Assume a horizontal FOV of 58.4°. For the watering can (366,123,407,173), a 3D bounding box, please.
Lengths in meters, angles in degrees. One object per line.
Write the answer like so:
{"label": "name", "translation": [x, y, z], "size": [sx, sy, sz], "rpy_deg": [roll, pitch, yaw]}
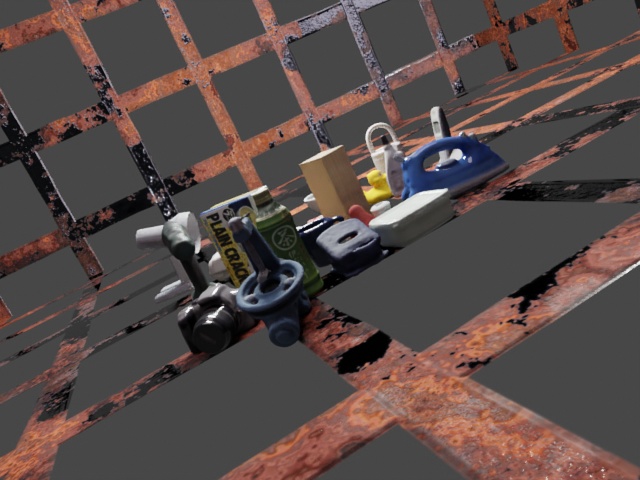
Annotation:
{"label": "watering can", "translation": [0.210, -0.264, 1.742], "size": [0.101, 0.194, 0.172], "rpy_deg": [-30, 13, -21]}

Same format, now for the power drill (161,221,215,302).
{"label": "power drill", "translation": [-0.341, 0.051, 1.473], "size": [0.076, 0.208, 0.229], "rpy_deg": [-29, 13, -15]}

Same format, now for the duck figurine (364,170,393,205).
{"label": "duck figurine", "translation": [0.163, -0.156, 1.641], "size": [0.104, 0.086, 0.077], "rpy_deg": [-24, 13, 6]}

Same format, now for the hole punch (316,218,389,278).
{"label": "hole punch", "translation": [0.063, 0.012, 1.126], "size": [0.109, 0.091, 0.101], "rpy_deg": [-29, 13, -18]}

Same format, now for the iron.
{"label": "iron", "translation": [0.301, -0.179, 1.335], "size": [0.258, 0.141, 0.118], "rpy_deg": [-25, 13, 0]}

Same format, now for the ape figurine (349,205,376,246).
{"label": "ape figurine", "translation": [0.094, -0.036, 1.262], "size": [0.078, 0.092, 0.076], "rpy_deg": [-26, 13, -6]}

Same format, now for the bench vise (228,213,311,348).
{"label": "bench vise", "translation": [-0.098, 0.054, 0.960], "size": [0.121, 0.220, 0.207], "rpy_deg": [-27, 13, -11]}

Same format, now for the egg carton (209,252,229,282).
{"label": "egg carton", "translation": [-0.234, 0.054, 1.579], "size": [0.150, 0.069, 0.107], "rpy_deg": [-24, 12, 3]}

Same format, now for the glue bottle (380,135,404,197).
{"label": "glue bottle", "translation": [0.206, -0.208, 1.568], "size": [0.078, 0.173, 0.037], "rpy_deg": [-21, 13, 16]}

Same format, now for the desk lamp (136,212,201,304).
{"label": "desk lamp", "translation": [-0.419, 0.044, 1.643], "size": [0.203, 0.214, 0.118], "rpy_deg": [-24, 13, 7]}

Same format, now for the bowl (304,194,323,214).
{"label": "bowl", "translation": [0.038, -0.127, 1.789], "size": [0.167, 0.075, 0.167], "rpy_deg": [-24, 12, 6]}

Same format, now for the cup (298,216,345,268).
{"label": "cup", "translation": [0.011, 0.004, 1.248], "size": [0.117, 0.095, 0.091], "rpy_deg": [-24, 13, 7]}

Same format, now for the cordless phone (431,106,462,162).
{"label": "cordless phone", "translation": [0.341, -0.259, 1.487], "size": [0.094, 0.185, 0.147], "rpy_deg": [-28, 13, -13]}

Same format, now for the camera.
{"label": "camera", "translation": [-0.202, 0.149, 1.051], "size": [0.143, 0.101, 0.137], "rpy_deg": [-22, 13, 13]}
